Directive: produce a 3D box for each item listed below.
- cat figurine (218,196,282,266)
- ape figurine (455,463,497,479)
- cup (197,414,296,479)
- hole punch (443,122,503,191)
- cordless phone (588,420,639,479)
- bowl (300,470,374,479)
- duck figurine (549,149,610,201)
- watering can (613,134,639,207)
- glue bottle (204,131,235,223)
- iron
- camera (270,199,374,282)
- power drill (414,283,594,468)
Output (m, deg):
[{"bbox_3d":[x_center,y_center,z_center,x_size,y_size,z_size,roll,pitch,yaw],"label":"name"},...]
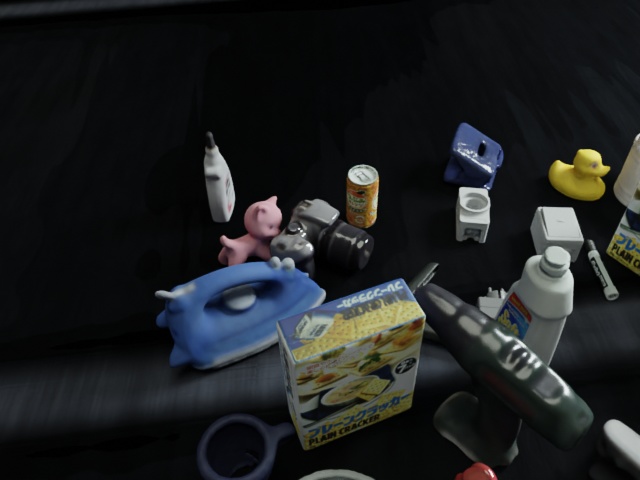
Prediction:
[{"bbox_3d":[-0.110,-0.014,0.943,0.128,0.118,0.067,-31,52,-24],"label":"cat figurine"},{"bbox_3d":[0.177,0.291,0.656,0.078,0.092,0.076,-21,49,-17],"label":"ape figurine"},{"bbox_3d":[-0.083,0.265,0.689,0.118,0.095,0.091,-20,49,-17],"label":"cup"},{"bbox_3d":[0.296,-0.161,1.089,0.101,0.091,0.109,14,48,15],"label":"hole punch"},{"bbox_3d":[0.392,0.241,0.632,0.094,0.185,0.147,-32,53,-26],"label":"cordless phone"},{"bbox_3d":[0.019,0.344,0.622,0.167,0.075,0.167,-1,46,1],"label":"bowl"},{"bbox_3d":[0.480,-0.130,1.055,0.104,0.086,0.078,28,53,26],"label":"duck figurine"},{"bbox_3d":[0.593,-0.155,1.000,0.101,0.194,0.172,-8,46,-5],"label":"watering can"},{"bbox_3d":[-0.181,-0.116,1.005,0.037,0.173,0.078,-1,46,2],"label":"glue bottle"},{"bbox_3d":[-0.111,0.082,0.834,0.259,0.141,0.118,-20,49,-17],"label":"iron"},{"bbox_3d":[0.009,0.003,0.934,0.136,0.101,0.143,22,51,21],"label":"camera"},{"bbox_3d":[0.196,0.177,0.684,0.228,0.209,0.076,34,56,30],"label":"power drill"}]
